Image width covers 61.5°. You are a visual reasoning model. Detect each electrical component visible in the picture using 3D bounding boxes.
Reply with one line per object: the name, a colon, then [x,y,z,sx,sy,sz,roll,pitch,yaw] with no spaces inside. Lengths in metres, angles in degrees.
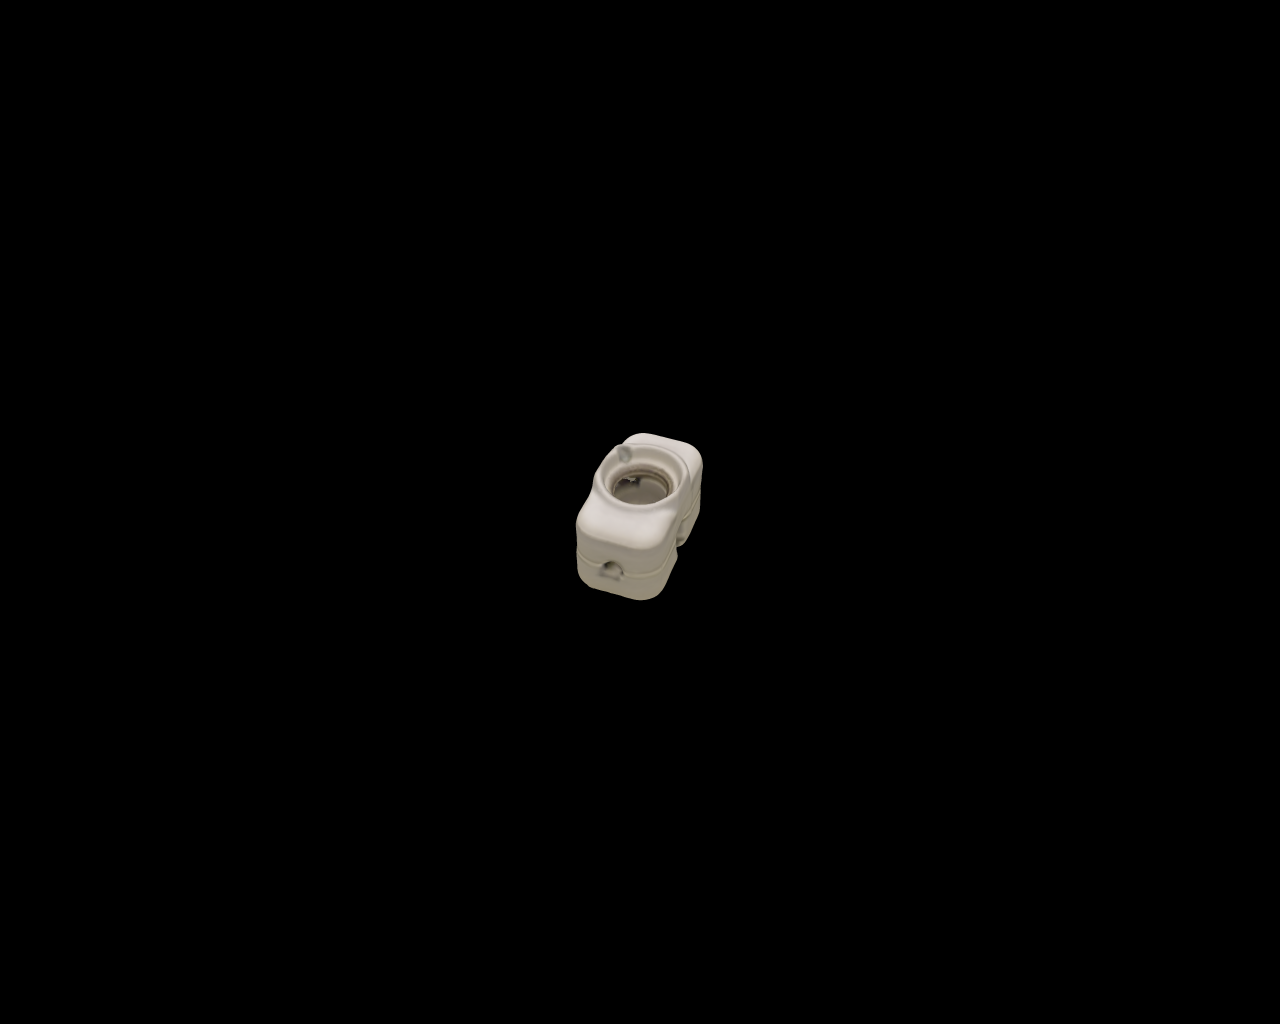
electrical component: [0.001,-0.003,0.650,0.054,0.059,0.095,15,47,15]
